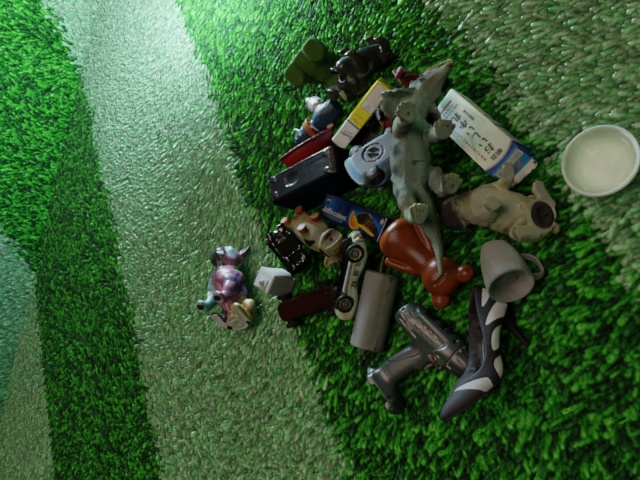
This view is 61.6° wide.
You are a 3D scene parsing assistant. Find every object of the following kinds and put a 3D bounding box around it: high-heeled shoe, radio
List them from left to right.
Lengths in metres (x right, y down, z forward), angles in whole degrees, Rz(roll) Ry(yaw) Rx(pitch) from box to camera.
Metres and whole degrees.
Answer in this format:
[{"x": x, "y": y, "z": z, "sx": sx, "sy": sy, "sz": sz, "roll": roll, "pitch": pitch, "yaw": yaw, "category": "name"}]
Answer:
[{"x": -0.008, "y": -0.144, "z": 1.308, "sx": 0.230, "sy": 0.131, "sz": 0.073, "roll": -24, "pitch": 68, "yaw": 37, "category": "radio"}, {"x": 0.264, "y": 0.193, "z": 0.960, "sx": 0.249, "sy": 0.086, "sz": 0.145, "roll": -37, "pitch": 73, "yaw": -20, "category": "high-heeled shoe"}]

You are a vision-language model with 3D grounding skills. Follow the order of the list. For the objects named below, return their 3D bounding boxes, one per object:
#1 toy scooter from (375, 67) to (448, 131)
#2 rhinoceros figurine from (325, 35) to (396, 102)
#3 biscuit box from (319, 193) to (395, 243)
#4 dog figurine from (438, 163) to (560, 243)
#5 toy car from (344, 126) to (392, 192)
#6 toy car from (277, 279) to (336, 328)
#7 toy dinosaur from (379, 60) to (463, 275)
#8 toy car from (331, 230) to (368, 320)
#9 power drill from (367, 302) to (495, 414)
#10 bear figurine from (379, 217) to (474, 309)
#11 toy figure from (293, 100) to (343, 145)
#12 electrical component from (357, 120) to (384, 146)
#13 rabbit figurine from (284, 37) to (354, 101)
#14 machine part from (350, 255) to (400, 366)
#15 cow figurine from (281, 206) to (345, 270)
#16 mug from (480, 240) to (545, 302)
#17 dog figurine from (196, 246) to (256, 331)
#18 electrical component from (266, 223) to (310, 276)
[{"x": 0.183, "y": -0.312, "z": 1.170, "sx": 0.184, "sy": 0.135, "sz": 0.075, "roll": -47, "pitch": 55, "yaw": 27, "category": "toy scooter"}, {"x": 0.089, "y": -0.403, "z": 1.269, "sx": 0.190, "sy": 0.112, "sz": 0.073, "roll": -37, "pitch": 32, "yaw": -8, "category": "rhinoceros figurine"}, {"x": 0.088, "y": -0.050, "z": 1.249, "sx": 0.203, "sy": 0.059, "sz": 0.062, "roll": 27, "pitch": 99, "yaw": 43, "category": "biscuit box"}, {"x": 0.333, "y": -0.043, "z": 1.021, "sx": 0.121, "sy": 0.172, "sz": 0.190, "roll": -47, "pitch": 3, "yaw": -19, "category": "dog figurine"}, {"x": 0.143, "y": -0.171, "z": 1.194, "sx": 0.162, "sy": 0.102, "sz": 0.109, "roll": -35, "pitch": 53, "yaw": 3, "category": "toy car"}, {"x": -0.024, "y": 0.154, "z": 1.312, "sx": 0.202, "sy": 0.053, "sz": 0.089, "roll": -24, "pitch": 81, "yaw": 36, "category": "toy car"}, {"x": 0.189, "y": -0.146, "z": 1.051, "sx": 0.192, "sy": 0.131, "sz": 0.404, "roll": -111, "pitch": 21, "yaw": -82, "category": "toy dinosaur"}, {"x": 0.067, "y": 0.078, "z": 1.192, "sx": 0.073, "sy": 0.056, "sz": 0.201, "roll": -124, "pitch": 44, "yaw": -73, "category": "toy car"}, {"x": 0.202, "y": 0.256, "z": 1.065, "sx": 0.232, "sy": 0.086, "sz": 0.207, "roll": 52, "pitch": 120, "yaw": 26, "category": "power drill"}, {"x": 0.220, "y": 0.038, "z": 1.093, "sx": 0.196, "sy": 0.132, "sz": 0.120, "roll": 40, "pitch": 110, "yaw": 21, "category": "bear figurine"}, {"x": -0.006, "y": -0.298, "z": 1.390, "sx": 0.154, "sy": 0.057, "sz": 0.064, "roll": -38, "pitch": 48, "yaw": 34, "category": "toy figure"}, {"x": 0.122, "y": -0.237, "z": 1.285, "sx": 0.063, "sy": 0.021, "sz": 0.094, "roll": 38, "pitch": 106, "yaw": 40, "category": "electrical component"}, {"x": 0.012, "y": -0.413, "z": 1.351, "sx": 0.121, "sy": 0.170, "sz": 0.159, "roll": -48, "pitch": 12, "yaw": 22, "category": "rabbit figurine"}, {"x": 0.119, "y": 0.153, "z": 1.166, "sx": 0.079, "sy": 0.079, "sz": 0.243, "roll": 11, "pitch": 89, "yaw": 43, "category": "machine part"}, {"x": -0.003, "y": -0.004, "z": 1.292, "sx": 0.085, "sy": 0.127, "sz": 0.195, "roll": -45, "pitch": 30, "yaw": -13, "category": "cow figurine"}, {"x": 0.344, "y": 0.045, "z": 0.980, "sx": 0.110, "sy": 0.080, "sz": 0.107, "roll": -15, "pitch": 40, "yaw": 5, "category": "mug"}, {"x": -0.237, "y": 0.119, "z": 1.489, "sx": 0.108, "sy": 0.191, "sz": 0.219, "roll": -32, "pitch": 26, "yaw": 37, "category": "dog figurine"}, {"x": -0.080, "y": 0.028, "z": 1.337, "sx": 0.058, "sy": 0.134, "sz": 0.115, "roll": -36, "pitch": 82, "yaw": -10, "category": "electrical component"}]
